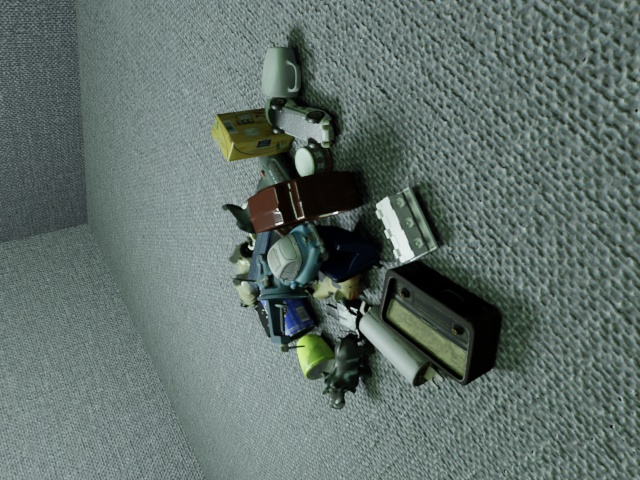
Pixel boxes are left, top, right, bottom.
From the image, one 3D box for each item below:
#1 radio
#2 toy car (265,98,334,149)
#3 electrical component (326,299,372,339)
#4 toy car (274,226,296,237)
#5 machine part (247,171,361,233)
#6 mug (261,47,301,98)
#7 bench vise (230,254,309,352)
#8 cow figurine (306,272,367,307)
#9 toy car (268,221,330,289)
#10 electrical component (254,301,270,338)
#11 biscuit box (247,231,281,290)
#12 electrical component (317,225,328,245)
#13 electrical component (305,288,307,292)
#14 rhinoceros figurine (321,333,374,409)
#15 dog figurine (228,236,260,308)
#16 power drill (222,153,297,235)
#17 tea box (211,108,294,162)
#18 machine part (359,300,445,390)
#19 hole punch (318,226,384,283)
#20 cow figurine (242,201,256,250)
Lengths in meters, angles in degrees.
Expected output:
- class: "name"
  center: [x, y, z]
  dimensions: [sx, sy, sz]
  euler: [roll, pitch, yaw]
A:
- class: "radio"
  center: [0.211, 0.141, 0.977]
  dimensions: [0.230, 0.073, 0.131]
  euler: [34, 132, 44]
- class: "toy car"
  center: [-0.045, -0.259, 1.179]
  dimensions: [0.202, 0.056, 0.073]
  euler: [28, 136, 34]
- class: "electrical component"
  center: [0.067, 0.172, 1.233]
  dimensions: [0.119, 0.048, 0.074]
  euler: [14, 116, 54]
- class: "toy car"
  center: [-0.073, -0.021, 1.263]
  dimensions: [0.202, 0.053, 0.089]
  euler: [40, 137, -18]
- class: "machine part"
  center: [-0.034, -0.081, 1.126]
  dimensions: [0.201, 0.201, 0.087]
  euler: [-17, 88, 58]
- class: "mug"
  center: [-0.083, -0.369, 1.181]
  dimensions: [0.110, 0.081, 0.107]
  euler: [22, 118, 51]
- class: "bench vise"
  center: [-0.104, 0.146, 1.286]
  dimensions: [0.224, 0.129, 0.240]
  euler: [-17, 76, 52]
- class: "cow figurine"
  center: [0.030, 0.091, 1.218]
  dimensions: [0.195, 0.085, 0.127]
  euler: [-32, 80, 60]
- class: "toy car"
  center: [-0.052, 0.036, 1.095]
  dimensions: [0.109, 0.103, 0.161]
  euler: [64, 151, 21]
- class: "electrical component"
  center: [-0.128, 0.210, 1.539]
  dimensions: [0.115, 0.058, 0.134]
  euler: [58, 146, 18]
- class: "biscuit box"
  center: [-0.138, 0.032, 1.420]
  dimensions: [0.063, 0.059, 0.202]
  euler: [30, 111, 46]
- class: "electrical component"
  center: [-0.003, -0.004, 1.230]
  dimensions: [0.021, 0.094, 0.063]
  euler: [145, 131, -64]
- class: "electrical component"
  center: [-0.050, 0.101, 1.365]
  dimensions: [0.102, 0.078, 0.045]
  euler: [-3, 66, 62]
- class: "rhinoceros figurine"
  center: [0.059, 0.309, 1.252]
  dimensions: [0.073, 0.112, 0.190]
  euler: [34, 123, 42]
- class: "dog figurine"
  center: [-0.208, 0.098, 1.586]
  dimensions: [0.190, 0.121, 0.172]
  euler: [109, 170, -66]
- class: "power drill"
  center: [-0.150, -0.132, 1.342]
  dimensions: [0.207, 0.086, 0.232]
  euler: [-45, 67, 14]
- class: "tea box"
  center: [-0.155, -0.250, 1.260]
  dimensions: [0.098, 0.169, 0.068]
  euler: [59, 144, 24]
- class: "machine part"
  center: [0.158, 0.210, 1.086]
  dimensions: [0.243, 0.079, 0.079]
  euler: [42, 137, 38]
- class: "hole punch"
  center: [0.051, 0.015, 1.119]
  dimensions: [0.142, 0.116, 0.092]
  euler: [30, 134, 51]
- class: "cow figurine"
  center: [-0.176, -0.029, 1.489]
  dimensions: [0.098, 0.068, 0.167]
  euler: [3, 104, 62]
